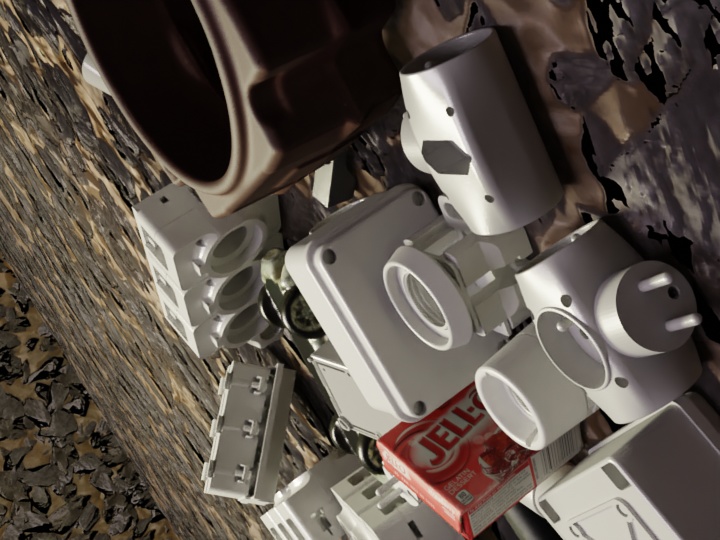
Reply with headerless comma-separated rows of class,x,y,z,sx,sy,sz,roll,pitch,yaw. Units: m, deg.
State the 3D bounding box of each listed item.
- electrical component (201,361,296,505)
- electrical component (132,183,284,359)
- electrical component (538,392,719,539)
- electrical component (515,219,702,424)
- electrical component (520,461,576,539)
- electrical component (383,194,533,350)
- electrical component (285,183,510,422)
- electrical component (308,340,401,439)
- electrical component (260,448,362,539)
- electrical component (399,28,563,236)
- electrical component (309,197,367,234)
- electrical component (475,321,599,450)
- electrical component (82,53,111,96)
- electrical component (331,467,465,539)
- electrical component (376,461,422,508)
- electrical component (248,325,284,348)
electrical component,-0.103,0.148,0.985,0.063,0.121,0.079,13,163,-12
electrical component,-0.107,-0.006,0.820,0.061,0.089,0.150,45,157,26
electrical component,0.149,0.124,0.497,0.108,0.056,0.108,51,159,12
electrical component,0.110,0.018,0.441,0.077,0.044,0.079,56,159,0
electrical component,0.113,0.125,0.603,0.065,0.044,0.044,25,144,62
electrical component,0.049,0.003,0.535,0.058,0.057,0.078,22,141,56
electrical component,0.021,0.018,0.590,0.113,0.078,0.057,59,162,-10
electrical component,0.018,0.067,0.681,0.096,0.061,0.061,12,134,51
electrical component,-0.034,0.212,0.988,0.061,0.089,0.150,53,159,7
electrical component,0.044,-0.060,0.472,0.079,0.043,0.077,12,133,62
electrical component,0.000,0.000,0.659,0.077,0.043,0.079,60,159,-12
electrical component,0.091,0.056,0.537,0.055,0.047,0.055,46,157,25
electrical component,-0.181,-0.147,0.844,0.065,0.044,0.044,41,155,23
electrical component,0.033,0.209,0.841,0.089,0.062,0.150,59,169,-8
electrical component,0.041,0.132,0.721,0.047,0.076,0.083,42,156,32
electrical component,-0.093,0.034,0.917,0.062,0.043,0.043,40,154,38
